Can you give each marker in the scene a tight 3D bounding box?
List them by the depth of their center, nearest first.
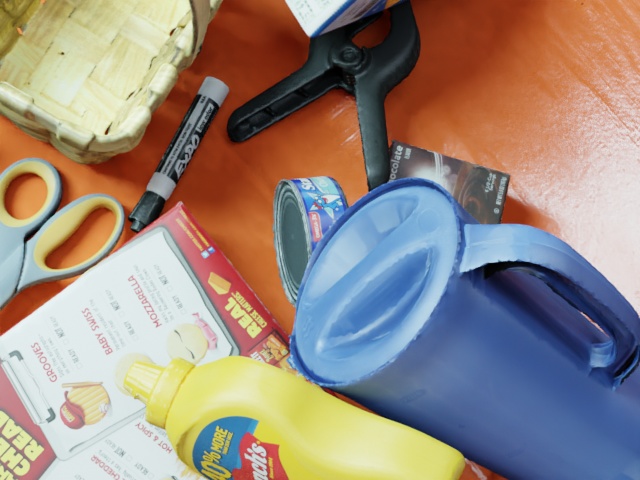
[{"bbox_3d":[-0.097,-0.057,0.730,0.020,0.020,0.121,28,74,-6],"label":"marker"}]

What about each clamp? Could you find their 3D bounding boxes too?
[{"bbox_3d":[0.028,-0.111,0.747,0.120,0.039,0.171,32,74,13],"label":"clamp"}]

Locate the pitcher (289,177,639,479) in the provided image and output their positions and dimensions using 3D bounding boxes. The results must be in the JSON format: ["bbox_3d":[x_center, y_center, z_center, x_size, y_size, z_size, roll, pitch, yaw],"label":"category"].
[{"bbox_3d":[0.114,0.074,0.651,0.242,0.149,0.145,34,94,-31],"label":"pitcher"}]

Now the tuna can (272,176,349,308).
[{"bbox_3d":[-0.005,0.001,0.705,0.033,0.086,0.086,-7,80,-16],"label":"tuna can"}]

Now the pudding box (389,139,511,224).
[{"bbox_3d":[0.076,-0.003,0.748,0.090,0.039,0.113,16,75,-8],"label":"pudding box"}]

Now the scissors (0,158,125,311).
[{"bbox_3d":[-0.217,0.020,0.679,0.201,0.016,0.096,-36,83,-24],"label":"scissors"}]

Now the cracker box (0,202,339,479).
[{"bbox_3d":[-0.122,0.106,0.665,0.213,0.072,0.164,-39,88,-16],"label":"cracker box"}]

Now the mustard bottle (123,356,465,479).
[{"bbox_3d":[-0.022,0.114,0.594,0.192,0.096,0.058,24,48,9],"label":"mustard bottle"}]
